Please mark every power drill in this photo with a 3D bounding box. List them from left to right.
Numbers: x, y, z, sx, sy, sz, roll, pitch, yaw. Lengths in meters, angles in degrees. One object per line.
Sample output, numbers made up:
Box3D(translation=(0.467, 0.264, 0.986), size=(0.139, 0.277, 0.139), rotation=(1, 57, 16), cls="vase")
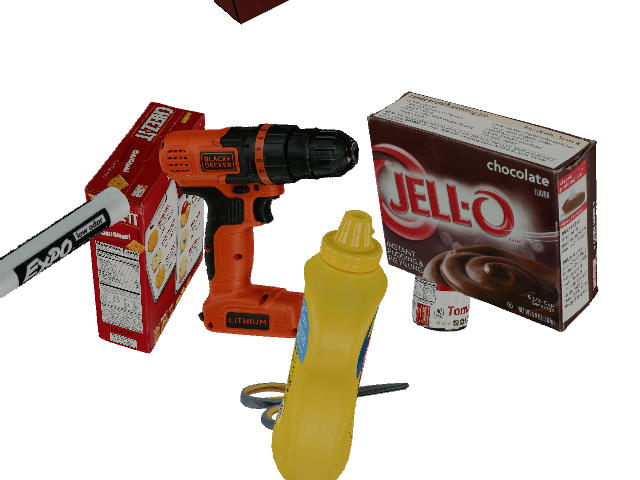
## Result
Box3D(translation=(-0.047, -0.010, 0.940), size=(0.185, 0.188, 0.057), rotation=(2, 17, 25), cls="power drill")

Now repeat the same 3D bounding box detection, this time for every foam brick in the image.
Box3D(translation=(-0.057, -0.238, 0.942), size=(0.078, 0.051, 0.053), rotation=(-31, 47, -15), cls="foam brick")

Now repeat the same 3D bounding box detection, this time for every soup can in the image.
Box3D(translation=(0.145, 0.049, 1.261), size=(0.068, 0.102, 0.068), rotation=(3, 15, -1), cls="soup can")

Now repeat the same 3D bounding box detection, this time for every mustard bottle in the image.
Box3D(translation=(0.008, 0.068, 0.741), size=(0.058, 0.192, 0.096), rotation=(11, 25, 1), cls="mustard bottle")

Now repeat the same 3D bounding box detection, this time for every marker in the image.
Box3D(translation=(-0.148, 0.008, 0.554), size=(0.020, 0.020, 0.120), rotation=(0, 30, 44), cls="marker")

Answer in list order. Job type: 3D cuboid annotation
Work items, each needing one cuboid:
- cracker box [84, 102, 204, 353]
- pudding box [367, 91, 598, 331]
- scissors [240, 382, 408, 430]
Box3D(translation=(-0.183, -0.013, 1.138), size=(0.072, 0.214, 0.164), rotation=(14, 43, 10), cls="cracker box")
Box3D(translation=(0.079, -0.017, 0.522), size=(0.114, 0.090, 0.039), rotation=(20, 45, 38), cls="pudding box")
Box3D(translation=(0.011, 0.185, 1.203), size=(0.201, 0.016, 0.096), rotation=(2, 23, -9), cls="scissors")
